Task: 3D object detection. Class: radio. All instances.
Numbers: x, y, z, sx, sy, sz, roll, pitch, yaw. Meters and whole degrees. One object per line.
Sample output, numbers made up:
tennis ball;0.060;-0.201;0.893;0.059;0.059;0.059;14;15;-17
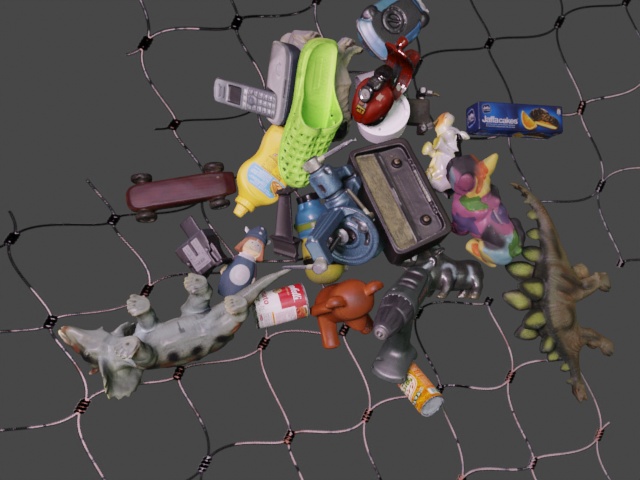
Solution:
radio;0.153;-0.080;1.052;0.131;0.073;0.229;-20;74;-13

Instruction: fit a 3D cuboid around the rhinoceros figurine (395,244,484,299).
rhinoceros figurine;0.246;0.064;1.095;0.190;0.073;0.112;11;86;-11

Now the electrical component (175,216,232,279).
electrical component;-0.226;0.010;0.999;0.075;0.048;0.119;-33;85;16

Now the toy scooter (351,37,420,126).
toy scooter;0.125;-0.303;1.001;0.075;0.135;0.184;39;82;13

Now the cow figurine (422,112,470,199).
cow figurine;0.265;-0.175;1.114;0.098;0.068;0.167;19;87;-16

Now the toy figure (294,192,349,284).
toy figure;-0.004;-0.003;1.043;0.089;0.082;0.180;-19;93;-16

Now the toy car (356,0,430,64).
toy car;0.136;-0.428;1.082;0.161;0.103;0.109;-44;104;-14

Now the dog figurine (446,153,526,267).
dog figurine;0.318;-0.066;1.036;0.108;0.219;0.192;-33;58;-5

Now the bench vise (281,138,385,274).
bench vise;0.026;-0.033;0.933;0.223;0.129;0.241;65;33;-21

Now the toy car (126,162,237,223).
toy car;-0.259;-0.090;1.009;0.202;0.053;0.089;-11;79;-8

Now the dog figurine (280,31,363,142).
dog figurine;-0.010;-0.300;1.058;0.173;0.121;0.190;19;103;24

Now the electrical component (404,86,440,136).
electrical component;0.206;-0.271;1.118;0.078;0.045;0.102;7;86;-13

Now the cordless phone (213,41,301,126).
cordless phone;-0.114;-0.303;1.007;0.184;0.089;0.146;18;118;17

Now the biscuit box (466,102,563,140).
biscuit box;0.416;-0.255;1.154;0.203;0.059;0.062;0;87;-12

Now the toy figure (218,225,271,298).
toy figure;-0.141;0.042;1.026;0.064;0.058;0.154;33;78;-38

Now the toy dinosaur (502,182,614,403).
toy dinosaur;0.496;0.105;1.132;0.199;0.105;0.471;-6;84;-9

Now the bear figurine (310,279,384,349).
bear figurine;0.057;0.134;0.990;0.120;0.196;0.132;-22;93;-15

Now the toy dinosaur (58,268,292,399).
toy dinosaur;-0.239;0.163;0.950;0.405;0.192;0.131;-13;59;-18

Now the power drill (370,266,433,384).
power drill;0.140;0.166;0.994;0.086;0.232;0.207;12;125;24

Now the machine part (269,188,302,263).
machine part;-0.065;-0.032;1.021;0.039;0.084;0.138;-8;109;-35
